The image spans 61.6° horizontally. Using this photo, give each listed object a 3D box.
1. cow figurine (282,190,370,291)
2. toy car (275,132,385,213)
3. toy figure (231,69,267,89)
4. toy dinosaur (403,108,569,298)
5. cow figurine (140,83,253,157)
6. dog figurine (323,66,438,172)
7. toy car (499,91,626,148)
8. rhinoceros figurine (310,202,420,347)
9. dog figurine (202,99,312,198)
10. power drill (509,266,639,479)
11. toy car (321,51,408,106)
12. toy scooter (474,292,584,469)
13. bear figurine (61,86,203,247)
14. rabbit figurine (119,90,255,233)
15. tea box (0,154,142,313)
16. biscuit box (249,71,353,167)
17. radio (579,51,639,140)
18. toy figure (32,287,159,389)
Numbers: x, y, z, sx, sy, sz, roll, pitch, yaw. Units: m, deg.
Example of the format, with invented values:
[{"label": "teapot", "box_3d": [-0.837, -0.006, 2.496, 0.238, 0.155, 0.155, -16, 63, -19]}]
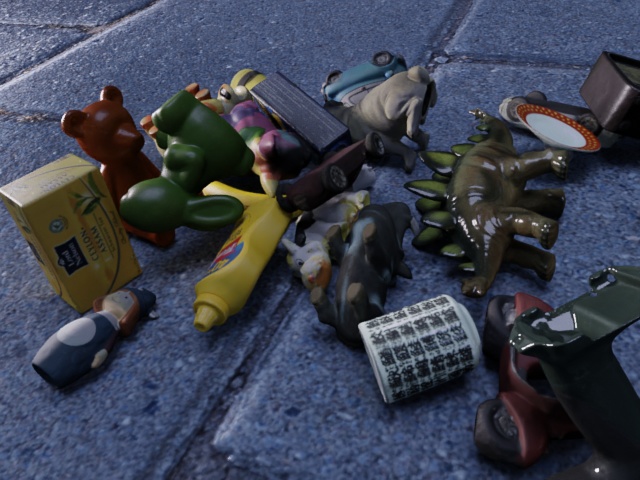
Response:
[{"label": "cow figurine", "box_3d": [-0.002, -0.003, 0.690, 0.098, 0.068, 0.167, 8, 38, 26]}, {"label": "toy car", "box_3d": [0.021, -0.088, 0.708, 0.089, 0.053, 0.202, -23, 12, 35]}, {"label": "toy figure", "box_3d": [-0.093, -0.261, 0.997, 0.082, 0.089, 0.180, -28, 42, -31]}, {"label": "toy dinosaur", "box_3d": [0.225, -0.075, 0.721, 0.199, 0.104, 0.471, 8, 37, 22]}, {"label": "cow figurine", "box_3d": [-0.196, -0.202, 0.935, 0.195, 0.127, 0.086, -41, 48, -15]}, {"label": "dog figurine", "box_3d": [0.078, -0.209, 0.855, 0.191, 0.172, 0.121, 19, 35, 18]}, {"label": "toy car", "box_3d": [0.392, -0.198, 0.878, 0.202, 0.056, 0.073, 27, 39, 37]}, {"label": "rhinoceros figurine", "box_3d": [0.062, 0.028, 0.616, 0.073, 0.112, 0.190, -13, 43, 41]}, {"label": "dog figurine", "box_3d": [-0.120, -0.135, 0.797, 0.191, 0.108, 0.219, -7, 28, -20]}, {"label": "power drill", "box_3d": [0.248, 0.125, 0.405, 0.232, 0.207, 0.086, -26, 14, 1]}, {"label": "toy car", "box_3d": [0.089, -0.256, 0.960, 0.162, 0.109, 0.103, -16, 57, 2]}, {"label": "toy scooter", "box_3d": [0.218, 0.128, 0.498, 0.135, 0.075, 0.184, 6, 44, 16]}, {"label": "bear figurine", "box_3d": [-0.258, -0.105, 0.750, 0.132, 0.195, 0.120, 12, 40, 20]}, {"label": "rabbit figurine", "box_3d": [-0.174, -0.073, 0.692, 0.170, 0.159, 0.121, -56, 16, -16]}, {"label": "tea box", "box_3d": [-0.298, -0.006, 0.657, 0.068, 0.169, 0.098, 25, 51, 32]}, {"label": "biscuit box", "box_3d": [-0.030, -0.189, 0.858, 0.063, 0.059, 0.203, -37, 57, -10]}, {"label": "radio", "box_3d": [0.520, -0.195, 0.796, 0.230, 0.073, 0.131, 13, 42, -3]}, {"label": "toy figure", "box_3d": [-0.248, 0.101, 0.612, 0.064, 0.058, 0.154, 45, 50, -2]}]
